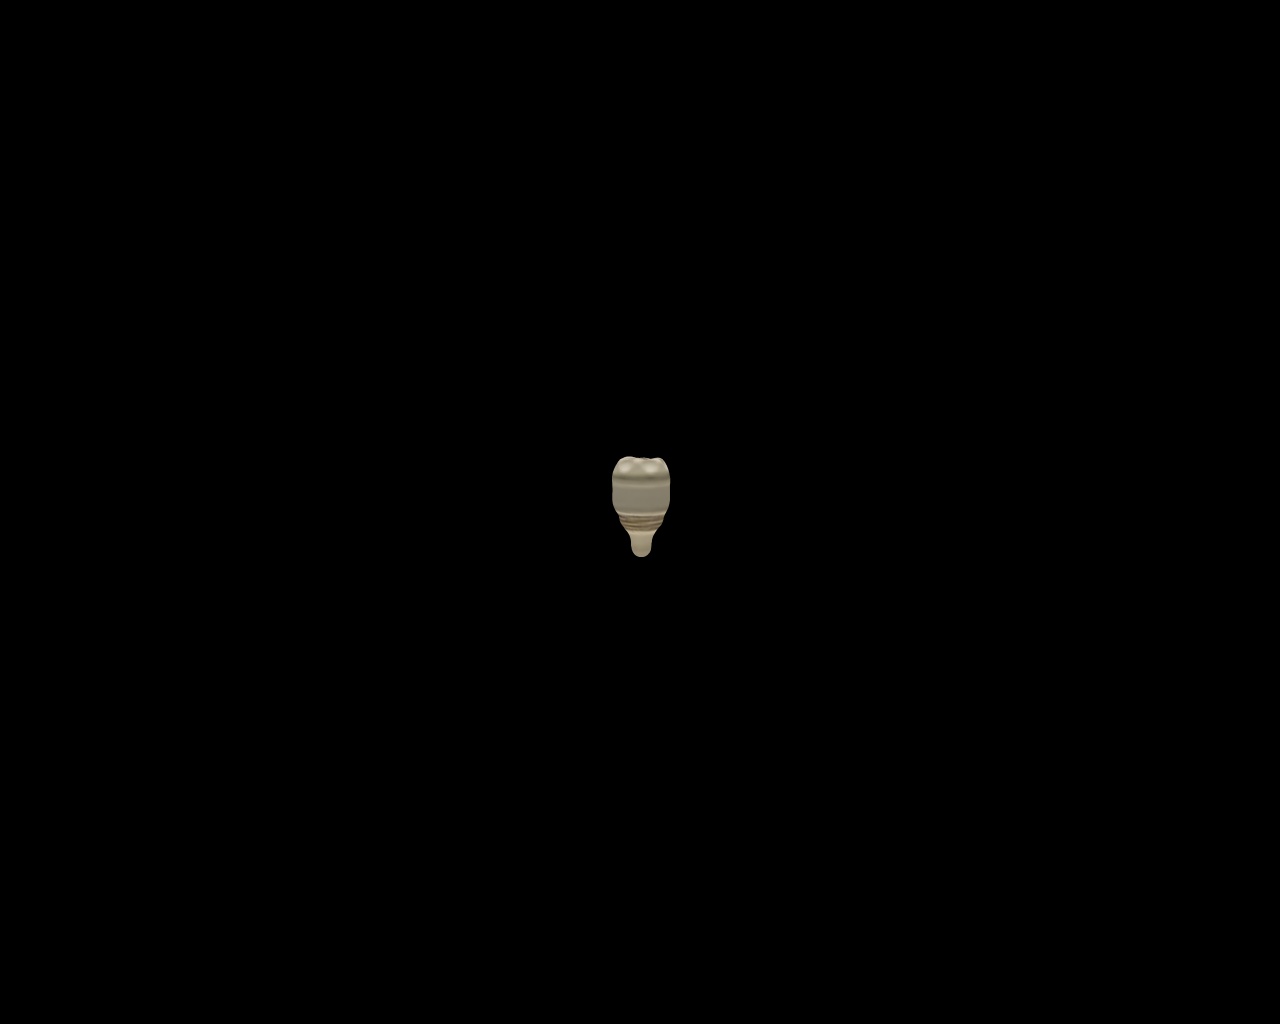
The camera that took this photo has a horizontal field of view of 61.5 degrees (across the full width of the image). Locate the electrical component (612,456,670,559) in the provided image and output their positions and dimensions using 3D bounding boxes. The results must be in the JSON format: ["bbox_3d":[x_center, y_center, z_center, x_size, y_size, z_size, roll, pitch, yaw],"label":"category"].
[{"bbox_3d":[0.001,-0.003,0.650,0.035,0.061,0.035,0,8,0],"label":"electrical component"}]
